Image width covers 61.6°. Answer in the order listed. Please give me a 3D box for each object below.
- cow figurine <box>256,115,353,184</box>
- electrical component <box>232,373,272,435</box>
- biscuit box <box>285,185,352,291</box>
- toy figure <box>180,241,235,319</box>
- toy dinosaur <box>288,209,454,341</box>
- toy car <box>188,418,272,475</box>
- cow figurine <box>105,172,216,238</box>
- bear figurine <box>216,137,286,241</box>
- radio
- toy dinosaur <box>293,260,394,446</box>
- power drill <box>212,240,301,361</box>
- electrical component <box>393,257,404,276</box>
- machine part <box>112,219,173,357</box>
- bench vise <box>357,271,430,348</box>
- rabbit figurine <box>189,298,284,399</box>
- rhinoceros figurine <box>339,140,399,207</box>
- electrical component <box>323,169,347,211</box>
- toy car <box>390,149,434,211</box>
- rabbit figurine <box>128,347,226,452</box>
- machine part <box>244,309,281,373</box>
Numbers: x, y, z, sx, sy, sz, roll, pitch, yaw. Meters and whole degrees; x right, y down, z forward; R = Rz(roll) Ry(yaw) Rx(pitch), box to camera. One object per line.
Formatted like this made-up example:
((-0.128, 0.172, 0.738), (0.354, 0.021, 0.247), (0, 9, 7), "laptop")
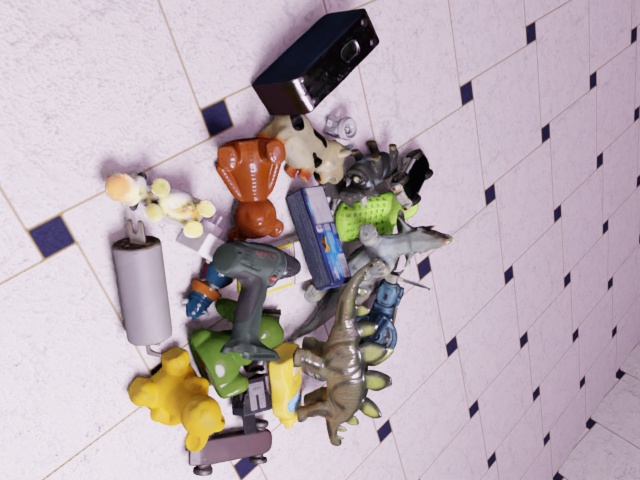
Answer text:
((-0.018, -0.178, 1.046), (0.127, 0.086, 0.194), (-53, 130, -9), "cow figurine")
((-0.140, 0.333, 1.089), (0.075, 0.048, 0.119), (4, 75, -41), "electrical component")
((-0.002, -0.003, 1.068), (0.059, 0.063, 0.202), (-13, 84, -40), "biscuit box")
((-0.194, 0.075, 0.979), (0.154, 0.064, 0.057), (-56, 170, -8), "toy figure")
((0.094, 0.072, 1.175), (0.405, 0.131, 0.192), (-41, 163, 23), "toy dinosaur")
((-0.183, 0.420, 1.098), (0.202, 0.053, 0.089), (7, 82, -42), "toy car")
((-0.260, -0.065, 0.864), (0.167, 0.098, 0.068), (25, 90, -24), "cow figurine")
((-0.119, -0.081, 0.957), (0.120, 0.132, 0.195), (-6, 105, -12), "bear figurine")
((-0.004, -0.324, 0.977), (0.229, 0.131, 0.073), (-51, 128, -19), "radio")
((0.050, 0.249, 1.098), (0.105, 0.199, 0.470), (-67, 158, -63), "toy dinosaur")
((-0.101, 0.106, 0.944), (0.231, 0.086, 0.207), (31, 63, -57), "power drill")
((0.178, 0.044, 1.314), (0.078, 0.045, 0.102), (20, 89, -45), "electrical component")
((-0.290, 0.083, 0.881), (0.079, 0.079, 0.243), (-18, 115, -38), "machine part")
((0.131, 0.190, 1.235), (0.223, 0.129, 0.240), (-64, 169, 26), "bench vise")
((-0.155, 0.185, 1.015), (0.170, 0.121, 0.159), (-27, 102, -27), "rabbit figurine")
((0.103, -0.142, 1.158), (0.190, 0.073, 0.111), (-44, 141, -42), "rhinoceros figurine")
((0.025, -0.110, 1.145), (0.063, 0.021, 0.094), (10, 97, -43), "electrical component")
((0.209, -0.142, 1.236), (0.073, 0.056, 0.202), (56, 41, -21), "toy car")
((-0.231, 0.294, 0.934), (0.122, 0.173, 0.162), (-37, 121, -33), "rabbit figurine")
((-0.121, 0.205, 1.100), (0.084, 0.039, 0.138), (14, 92, -48), "machine part")
